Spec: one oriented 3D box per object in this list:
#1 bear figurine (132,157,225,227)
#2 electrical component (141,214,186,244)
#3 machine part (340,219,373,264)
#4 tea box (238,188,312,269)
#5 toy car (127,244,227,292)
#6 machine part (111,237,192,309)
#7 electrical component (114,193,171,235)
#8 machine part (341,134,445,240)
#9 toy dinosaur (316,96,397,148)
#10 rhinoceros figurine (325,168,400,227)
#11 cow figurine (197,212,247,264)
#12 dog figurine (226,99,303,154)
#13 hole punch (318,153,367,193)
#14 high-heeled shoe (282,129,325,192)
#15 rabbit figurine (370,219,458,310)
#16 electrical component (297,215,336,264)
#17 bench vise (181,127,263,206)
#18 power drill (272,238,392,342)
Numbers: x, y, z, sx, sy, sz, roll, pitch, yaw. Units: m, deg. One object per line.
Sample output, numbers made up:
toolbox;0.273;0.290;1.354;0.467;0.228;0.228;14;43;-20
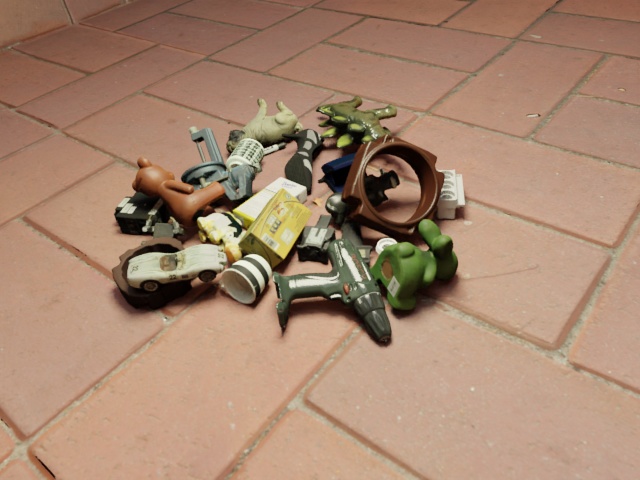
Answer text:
bear figurine;-0.347;-0.119;1.291;0.196;0.120;0.132;38;38;17
electrical component;-0.369;-0.016;1.259;0.102;0.045;0.078;10;77;14
machine part;0.073;0.007;1.200;0.084;0.039;0.139;-8;41;4
tea box;-0.099;-0.027;1.210;0.098;0.068;0.170;41;44;-10
toy car;-0.293;0.054;1.104;0.202;0.056;0.074;-10;44;-6
machine part;-0.359;0.072;1.172;0.179;0.056;0.179;-2;42;2
electrical component;-0.445;-0.068;1.350;0.134;0.058;0.115;6;40;15
machine part;0.163;-0.116;1.192;0.201;0.087;0.201;22;80;-10
toy dinosaur;0.114;-0.314;1.499;0.198;0.104;0.472;-21;34;-30
rhinoceros figurine;0.100;-0.106;1.275;0.190;0.111;0.073;-24;40;-8
cow figurine;-0.207;-0.006;1.238;0.098;0.068;0.168;-25;44;-29
dog figurine;-0.162;-0.300;1.568;0.173;0.121;0.190;14;58;28
hole punch;0.068;-0.184;1.391;0.142;0.092;0.116;-22;39;-12
high-heeled shoe;-0.022;-0.215;1.476;0.145;0.086;0.249;6;50;-34
rabbit figurine;0.204;0.039;1.072;0.170;0.159;0.121;-7;36;-29
electrical component;-0.003;-0.004;1.216;0.075;0.047;0.119;5;41;13
bench vise;-0.268;-0.192;1.373;0.224;0.129;0.240;-26;77;18
power drill;0.014;0.110;1.046;0.207;0.085;0.232;-15;57;1
